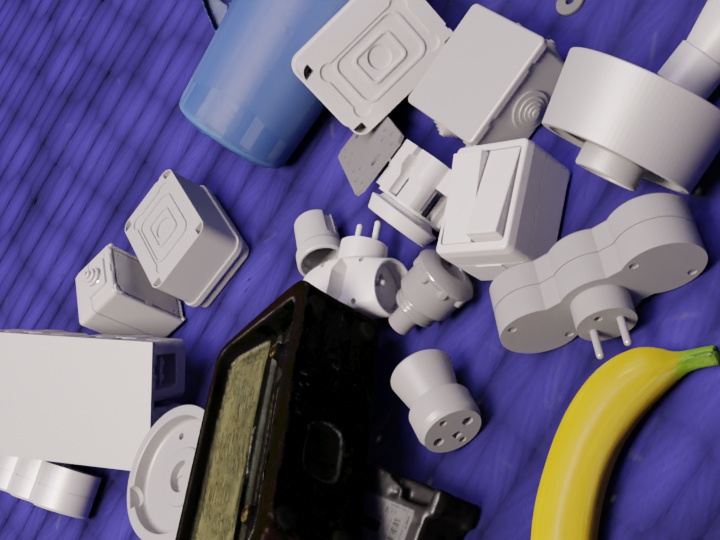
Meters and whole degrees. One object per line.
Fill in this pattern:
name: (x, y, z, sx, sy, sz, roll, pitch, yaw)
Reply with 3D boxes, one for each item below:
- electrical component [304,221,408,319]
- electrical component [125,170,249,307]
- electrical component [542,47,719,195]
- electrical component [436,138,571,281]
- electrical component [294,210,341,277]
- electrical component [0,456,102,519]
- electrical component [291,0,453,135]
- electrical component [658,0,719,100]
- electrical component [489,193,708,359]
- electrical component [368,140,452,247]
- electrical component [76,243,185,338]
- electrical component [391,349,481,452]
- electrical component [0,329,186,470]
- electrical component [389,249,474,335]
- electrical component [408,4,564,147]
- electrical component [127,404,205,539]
electrical component: (0.000, 0.000, 0.814, 0.077, 0.043, 0.079, -8, 63, 43)
electrical component: (-0.158, -0.028, 0.980, 0.078, 0.057, 0.113, -51, 42, 12)
electrical component: (0.162, -0.083, 0.650, 0.108, 0.108, 0.060, 35, 101, 49)
electrical component: (0.096, -0.047, 0.728, 0.062, 0.061, 0.096, -4, 66, 45)
electrical component: (-0.033, -0.021, 0.863, 0.040, 0.040, 0.046, -39, 40, 24)
electrical component: (-0.288, 0.180, 1.001, 0.138, 0.052, 0.073, 3, 71, 47)
electrical component: (0.010, -0.173, 0.856, 0.113, 0.078, 0.057, -43, 22, 5)
electrical component: (0.218, -0.136, 0.670, 0.065, 0.044, 0.044, -53, 41, 17)
electrical component: (0.145, 0.018, 0.649, 0.138, 0.052, 0.073, -31, 49, 30)
electrical component: (0.043, -0.054, 0.790, 0.057, 0.058, 0.078, -54, 41, 5)
electrical component: (-0.218, 0.026, 0.981, 0.061, 0.096, 0.061, -40, 44, 23)
electrical component: (0.051, 0.087, 0.713, 0.045, 0.045, 0.055, -46, 44, 18)
electrical component: (-0.243, 0.108, 0.927, 0.186, 0.060, 0.105, 2, 91, 22)
electrical component: (0.046, 0.020, 0.757, 0.062, 0.048, 0.048, -48, 42, 26)
electrical component: (0.096, -0.134, 0.785, 0.099, 0.048, 0.100, -55, 41, 8)
electrical component: (-0.123, 0.165, 0.835, 0.108, 0.060, 0.108, -23, 54, 36)
